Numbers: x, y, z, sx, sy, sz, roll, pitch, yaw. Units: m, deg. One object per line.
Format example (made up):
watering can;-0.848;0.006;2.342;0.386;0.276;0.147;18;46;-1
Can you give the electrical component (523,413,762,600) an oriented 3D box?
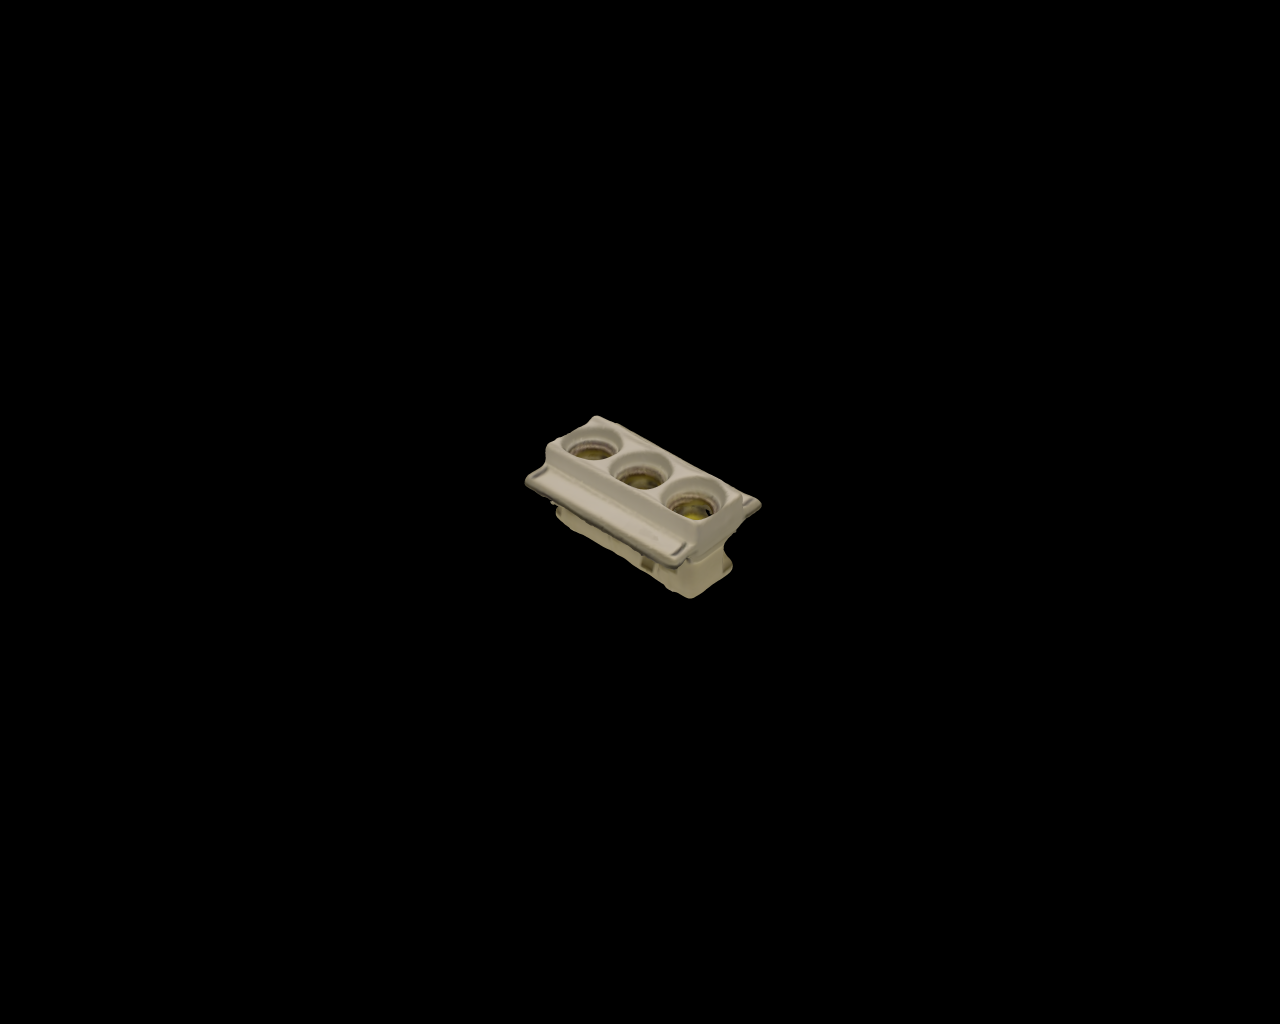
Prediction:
electrical component;0.001;-0.003;0.650;0.121;0.063;0.079;30;46;33
